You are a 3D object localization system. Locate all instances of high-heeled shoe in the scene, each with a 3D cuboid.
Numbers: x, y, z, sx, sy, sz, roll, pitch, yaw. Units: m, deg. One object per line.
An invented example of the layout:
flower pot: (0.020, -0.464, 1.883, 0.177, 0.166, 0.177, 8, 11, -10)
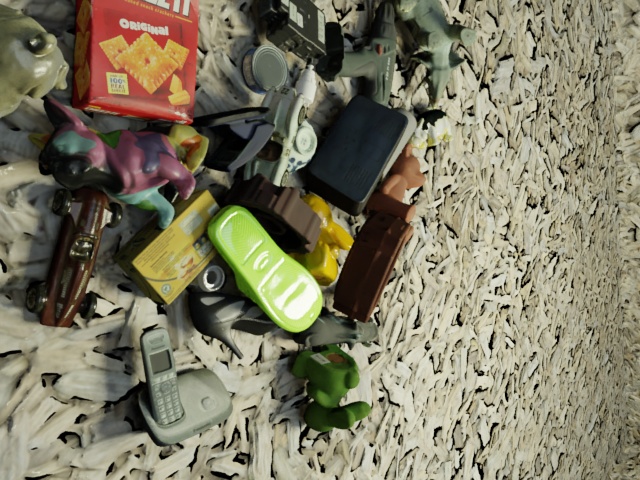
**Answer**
high-heeled shoe: (-0.128, 0.109, 0.978, 0.145, 0.086, 0.249, 55, 38, -4)

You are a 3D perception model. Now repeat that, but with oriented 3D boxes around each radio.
radio: (0.073, -0.174, 1.084, 0.131, 0.073, 0.229, 28, 67, 4)

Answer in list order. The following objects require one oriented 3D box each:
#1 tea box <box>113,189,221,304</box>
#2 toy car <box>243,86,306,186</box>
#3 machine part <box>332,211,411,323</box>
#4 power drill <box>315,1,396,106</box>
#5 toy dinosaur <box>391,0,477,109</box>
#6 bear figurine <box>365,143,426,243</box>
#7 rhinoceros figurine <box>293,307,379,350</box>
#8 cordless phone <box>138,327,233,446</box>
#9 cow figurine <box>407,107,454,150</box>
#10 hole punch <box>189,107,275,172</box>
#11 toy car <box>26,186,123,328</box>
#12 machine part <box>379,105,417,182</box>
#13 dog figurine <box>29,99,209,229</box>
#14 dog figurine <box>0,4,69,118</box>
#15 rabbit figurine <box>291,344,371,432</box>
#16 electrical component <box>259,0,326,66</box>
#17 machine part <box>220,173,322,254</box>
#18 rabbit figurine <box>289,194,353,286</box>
tea box: (-0.226, 0.007, 0.852, 0.169, 0.068, 0.098, -48, 125, -29)
toy car: (-0.082, -0.170, 0.945, 0.056, 0.074, 0.201, -14, 121, -71)
machine part: (0.104, 0.051, 1.099, 0.201, 0.087, 0.201, -40, 150, -67)
power drill: (0.082, -0.395, 1.117, 0.207, 0.086, 0.231, -10, 102, -51)
toy dinosaur: (0.223, -0.507, 1.204, 0.131, 0.192, 0.404, -31, 104, -1)
bear figurine: (0.191, -0.112, 1.220, 0.196, 0.132, 0.120, -50, 156, -25)
rhinoceros figurine: (0.034, 0.181, 1.100, 0.190, 0.112, 0.073, 7, 89, -37)
cordless phone: (-0.225, 0.221, 0.870, 0.146, 0.089, 0.184, -13, 99, -43)
cow figurine: (0.256, -0.271, 1.301, 0.167, 0.068, 0.098, -22, 103, -45)
hole punch: (-0.140, -0.168, 0.881, 0.116, 0.142, 0.092, -23, 109, -26)
toy car: (-0.342, 0.023, 0.753, 0.089, 0.053, 0.202, 21, 78, -47)
machine part: (0.146, -0.212, 1.192, 0.079, 0.079, 0.243, 53, 58, -35)
dog figurine: (-0.281, -0.126, 0.756, 0.219, 0.108, 0.191, 30, 43, -26)
dog figurine: (-0.395, -0.164, 0.601, 0.121, 0.172, 0.190, 47, 55, -25)
rabbit figurine: (0.026, 0.318, 1.097, 0.121, 0.159, 0.170, -13, 119, -53)
electrical component: (-0.050, -0.398, 0.970, 0.134, 0.058, 0.115, 24, 56, -44)
machine part: (-0.082, -0.040, 0.922, 0.179, 0.180, 0.056, 46, 60, -38)
rabbit figurine: (-0.002, -0.003, 1.048, 0.162, 0.122, 0.173, 18, 63, -47)
